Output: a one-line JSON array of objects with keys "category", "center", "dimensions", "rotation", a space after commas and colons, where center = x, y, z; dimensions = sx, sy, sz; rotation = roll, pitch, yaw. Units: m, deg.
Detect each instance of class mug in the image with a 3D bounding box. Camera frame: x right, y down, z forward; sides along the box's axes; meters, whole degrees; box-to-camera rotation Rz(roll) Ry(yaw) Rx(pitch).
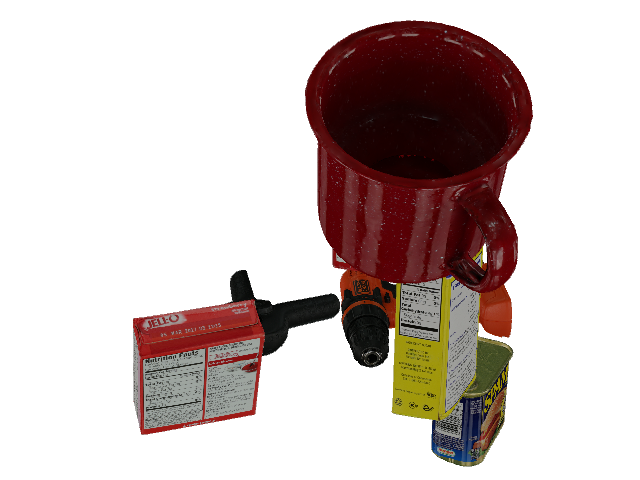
[{"category": "mug", "center": [0.046, -0.026, 0.462], "dimensions": [0.093, 0.117, 0.081], "rotation": [-27, -31, -19]}]

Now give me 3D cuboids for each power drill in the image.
[{"category": "power drill", "center": [0.116, 0.079, 1.204], "dimensions": [0.187, 0.057, 0.184], "rotation": [-3, 27, -2]}]

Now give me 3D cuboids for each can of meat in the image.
[{"category": "can of meat", "center": [0.143, 0.153, 1.017], "dimensions": [0.058, 0.084, 0.101], "rotation": [12, 27, 24]}]

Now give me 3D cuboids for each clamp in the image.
[{"category": "clamp", "center": [-0.069, 0.072, 1.050], "dimensions": [0.120, 0.039, 0.171], "rotation": [12, 19, 27]}]

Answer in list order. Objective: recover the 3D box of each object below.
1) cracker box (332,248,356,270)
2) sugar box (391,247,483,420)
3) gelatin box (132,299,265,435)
[{"category": "cracker box", "center": [0.078, -0.086, 1.043], "dimensions": [0.072, 0.164, 0.213], "rotation": [9, 28, 21]}, {"category": "sugar box", "center": [0.087, 0.033, 0.780], "dimensions": [0.048, 0.176, 0.093], "rotation": [5, 17, 23]}, {"category": "gelatin box", "center": [-0.074, 0.076, 0.637], "dimensions": [0.073, 0.030, 0.089], "rotation": [-9, -40, -15]}]
